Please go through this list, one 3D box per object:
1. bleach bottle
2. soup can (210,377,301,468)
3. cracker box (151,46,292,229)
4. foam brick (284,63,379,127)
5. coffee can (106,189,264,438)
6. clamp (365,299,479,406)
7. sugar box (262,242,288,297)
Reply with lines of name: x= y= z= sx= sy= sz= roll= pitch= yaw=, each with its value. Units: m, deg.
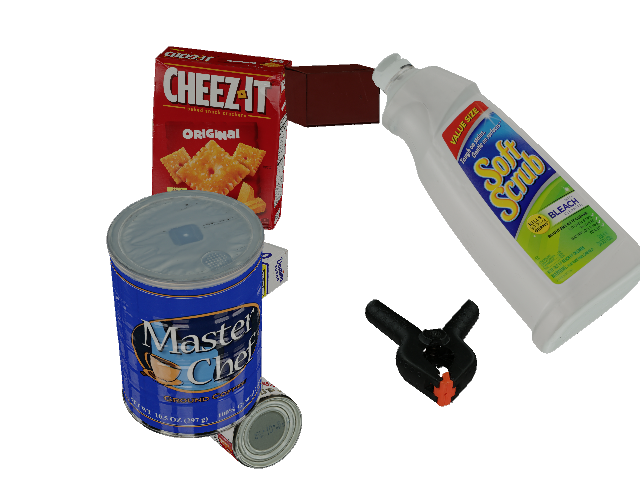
bleach bottle: x=0.121 y=-0.042 z=0.792 sx=0.102 sy=0.251 sz=0.068 roll=-32 pitch=-22 yaw=-21
soup can: x=-0.071 y=0.142 z=0.907 sx=0.068 sy=0.068 sz=0.102 roll=0 pitch=18 yaw=-36
cracker box: x=-0.128 y=-0.128 z=1.361 sx=0.164 sy=0.214 sz=0.072 roll=8 pitch=24 yaw=6
foam brick: x=0.011 y=-0.136 z=1.003 sx=0.078 sy=0.051 sz=0.053 roll=-6 pitch=17 yaw=-22
coffee can: x=-0.090 y=0.051 z=0.737 sx=0.103 sy=0.140 sz=0.103 roll=2 pitch=37 yaw=-1
clamp: x=0.122 y=0.105 z=1.075 sx=0.120 sy=0.039 sz=0.171 roll=-9 pitch=31 yaw=-9
sugar box: x=-0.117 y=0.046 z=1.099 sx=0.093 sy=0.048 sz=0.176 roll=16 pitch=32 yaw=26
